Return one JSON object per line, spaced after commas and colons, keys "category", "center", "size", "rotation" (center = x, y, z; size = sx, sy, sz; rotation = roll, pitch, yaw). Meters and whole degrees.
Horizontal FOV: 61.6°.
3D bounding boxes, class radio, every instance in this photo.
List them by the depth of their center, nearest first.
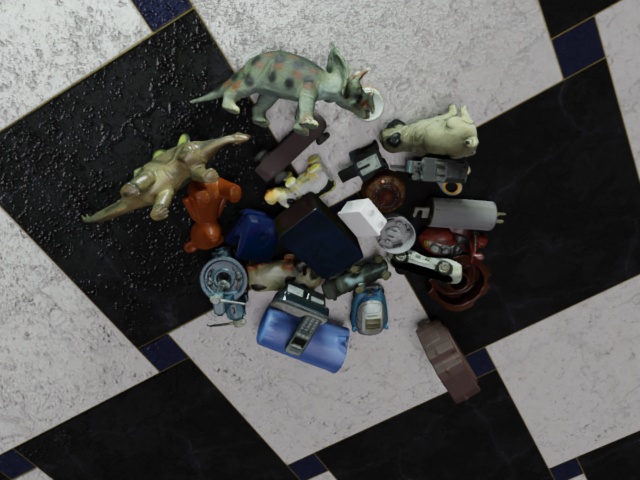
{"category": "radio", "center": [-0.003, -0.004, 1.339], "size": [0.131, 0.073, 0.229], "rotation": [-34, 132, 14]}

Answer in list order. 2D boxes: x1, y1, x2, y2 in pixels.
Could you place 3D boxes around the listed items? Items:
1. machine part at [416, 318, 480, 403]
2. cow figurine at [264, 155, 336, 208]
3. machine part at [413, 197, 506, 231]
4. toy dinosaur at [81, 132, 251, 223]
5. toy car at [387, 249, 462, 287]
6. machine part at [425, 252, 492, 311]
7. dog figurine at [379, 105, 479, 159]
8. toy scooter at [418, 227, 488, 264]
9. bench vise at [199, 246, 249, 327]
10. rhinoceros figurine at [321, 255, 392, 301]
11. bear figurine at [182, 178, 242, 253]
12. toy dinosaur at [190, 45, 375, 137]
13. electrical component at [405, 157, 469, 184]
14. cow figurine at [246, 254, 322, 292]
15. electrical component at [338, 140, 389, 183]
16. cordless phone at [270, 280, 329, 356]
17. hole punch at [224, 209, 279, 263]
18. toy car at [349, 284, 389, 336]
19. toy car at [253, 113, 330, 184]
{"category": "machine part", "center": [0.363, 0.336, 1.515], "size": [0.087, 0.201, 0.201], "rotation": [-30, 116, 8]}
{"category": "cow figurine", "center": [-0.049, -0.123, 1.311], "size": [0.167, 0.068, 0.098], "rotation": [-30, 125, 12]}
{"category": "machine part", "center": [0.358, -0.067, 1.371], "size": [0.243, 0.079, 0.079], "rotation": [5, 117, -7]}
{"category": "toy dinosaur", "center": [-0.362, -0.129, 1.200], "size": [0.472, 0.199, 0.105], "rotation": [-26, 118, 8]}
{"category": "toy car", "center": [0.271, 0.067, 1.405], "size": [0.202, 0.056, 0.073], "rotation": [16, 151, 21]}
{"category": "machine part", "center": [0.378, 0.108, 1.478], "size": [0.179, 0.056, 0.179], "rotation": [-2, 117, -4]}
{"category": "dog figurine", "center": [0.245, -0.227, 1.228], "size": [0.191, 0.172, 0.121], "rotation": [-15, 107, -5]}
{"category": "toy scooter", "center": [0.352, 0.014, 1.381], "size": [0.184, 0.135, 0.075], "rotation": [2, 119, -5]}
{"category": "bench vise", "center": [-0.237, 0.137, 1.343], "size": [0.129, 0.241, 0.223], "rotation": [0, 102, -1]}
{"category": "rhinoceros figurine", "center": [0.095, 0.099, 1.422], "size": [0.190, 0.112, 0.073], "rotation": [-25, 94, -7]}
{"category": "bear figurine", "center": [-0.267, -0.050, 1.294], "size": [0.120, 0.132, 0.195], "rotation": [-9, 116, -33]}
{"category": "toy dinosaur", "center": [-0.080, -0.339, 1.158], "size": [0.405, 0.131, 0.192], "rotation": [16, 85, 9]}
{"category": "electrical component", "center": [0.271, -0.167, 1.275], "size": [0.134, 0.115, 0.058], "rotation": [3, 98, -5]}
{"category": "cow figurine", "center": [-0.092, 0.104, 1.415], "size": [0.195, 0.085, 0.127], "rotation": [-1, 120, -2]}
{"category": "electrical component", "center": [0.101, -0.181, 1.302], "size": [0.119, 0.048, 0.074], "rotation": [-29, 116, 10]}
{"category": "cordless phone", "center": [-0.071, 0.209, 1.377], "size": [0.146, 0.089, 0.184], "rotation": [23, 116, -11]}
{"category": "hole punch", "center": [-0.158, -0.008, 1.323], "size": [0.142, 0.092, 0.115], "rotation": [13, 121, -43]}
{"category": "toy car", "center": [0.141, 0.207, 1.482], "size": [0.109, 0.103, 0.161], "rotation": [-3, 120, -5]}
{"category": "toy car", "center": [-0.068, -0.219, 1.263], "size": [0.202, 0.053, 0.089], "rotation": [-42, 109, 11]}
